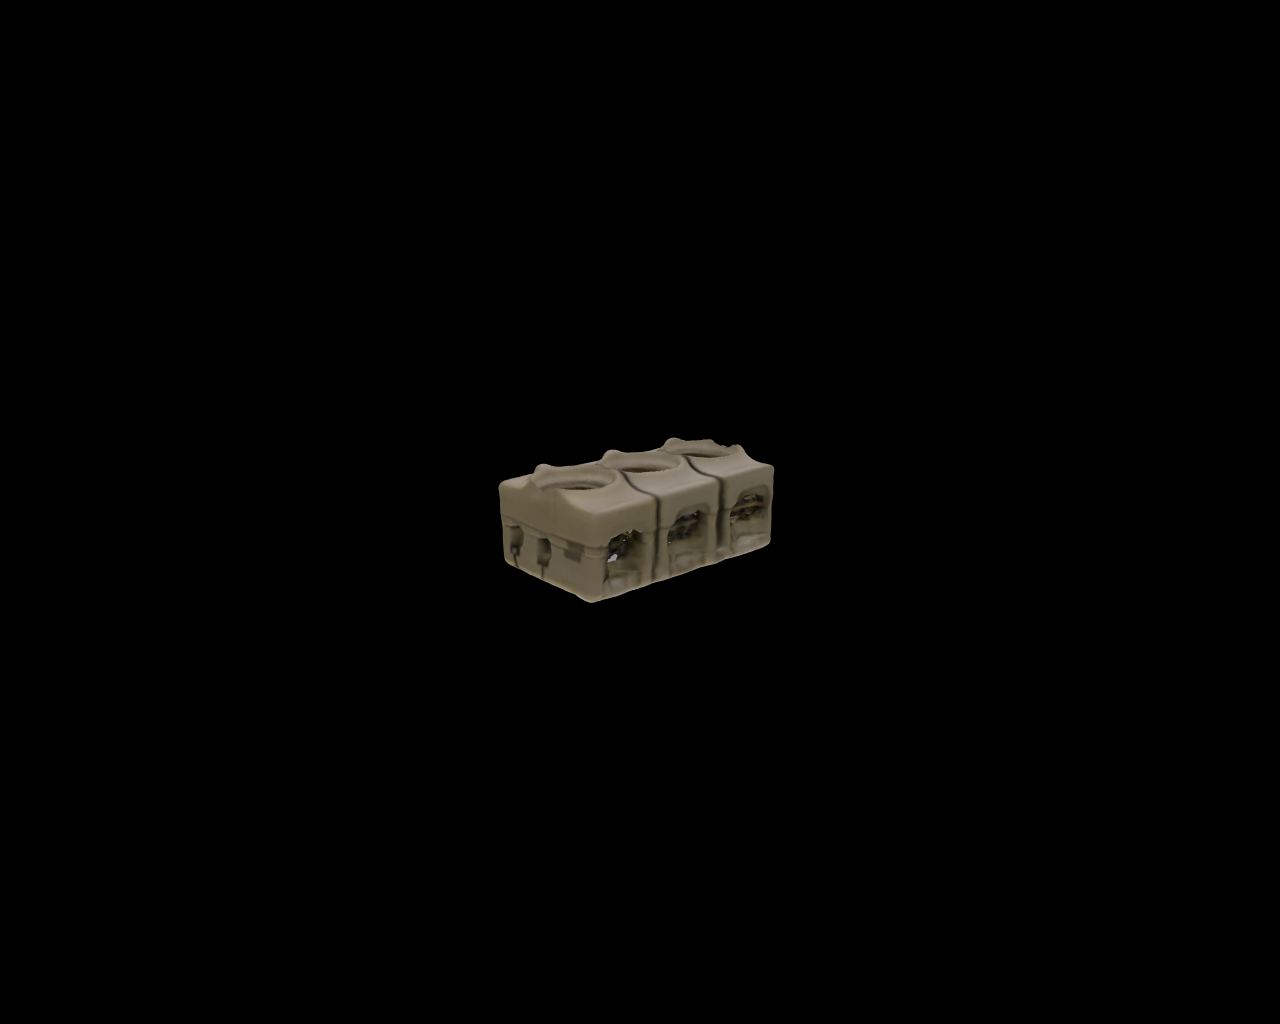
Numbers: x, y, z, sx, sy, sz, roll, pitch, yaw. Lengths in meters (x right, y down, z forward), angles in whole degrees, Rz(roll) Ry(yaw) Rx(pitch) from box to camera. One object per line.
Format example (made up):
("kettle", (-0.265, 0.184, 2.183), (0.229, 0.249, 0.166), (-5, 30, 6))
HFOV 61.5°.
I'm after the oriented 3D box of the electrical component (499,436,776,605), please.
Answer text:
("electrical component", (0.001, -0.003, 0.650), (0.150, 0.061, 0.089), (-15, 22, -40))
